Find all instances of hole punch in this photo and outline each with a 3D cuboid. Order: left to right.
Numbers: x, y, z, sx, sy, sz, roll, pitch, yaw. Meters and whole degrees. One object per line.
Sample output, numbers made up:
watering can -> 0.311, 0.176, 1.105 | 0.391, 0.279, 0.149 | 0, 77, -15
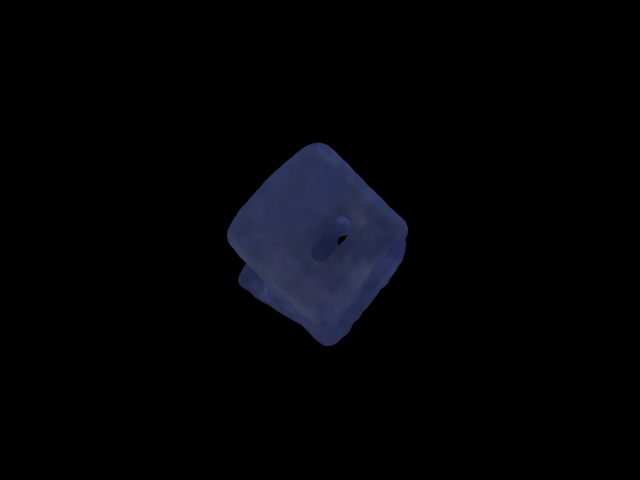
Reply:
hole punch -> 0.004, 0.001, 0.400 | 0.101, 0.091, 0.109 | 32, 64, 18
